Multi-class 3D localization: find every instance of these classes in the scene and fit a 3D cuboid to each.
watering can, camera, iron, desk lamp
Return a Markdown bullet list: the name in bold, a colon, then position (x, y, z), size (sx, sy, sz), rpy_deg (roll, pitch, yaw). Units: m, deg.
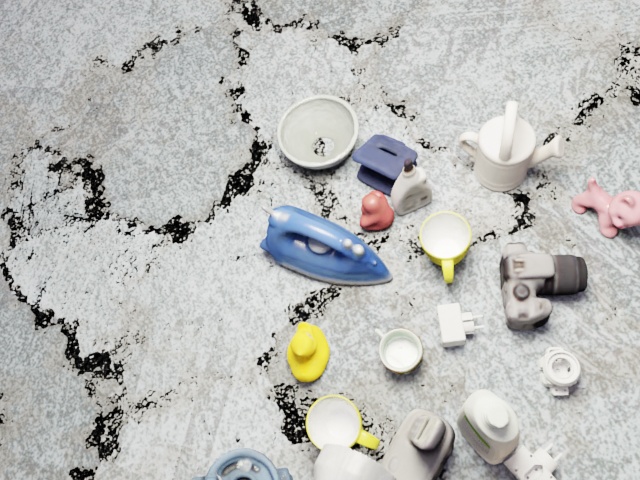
- **watering can**: position (0.341, -0.173, 1.024), size (0.172, 0.194, 0.101), rpy_deg (-9, 68, 7)
- **camera**: position (0.380, 0.073, 0.972), size (0.136, 0.101, 0.143), rpy_deg (-2, 69, 10)
- **iron**: position (0.010, 0.004, 1.044), size (0.257, 0.142, 0.119), rpy_deg (20, 74, 17)
- **desk lamp**: position (0.030, 0.412, 0.843), size (0.117, 0.214, 0.203), rpy_deg (20, 74, 17)

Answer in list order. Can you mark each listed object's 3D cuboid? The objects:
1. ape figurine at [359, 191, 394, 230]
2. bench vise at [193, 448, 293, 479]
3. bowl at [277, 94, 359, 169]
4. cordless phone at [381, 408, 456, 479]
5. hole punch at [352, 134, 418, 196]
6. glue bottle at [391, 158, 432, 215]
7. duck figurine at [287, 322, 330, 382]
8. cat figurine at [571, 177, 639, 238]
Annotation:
- **ape figurine**: position (0.101, -0.059, 1.079), size (0.076, 0.092, 0.078), rpy_deg (37, 80, 21)
- **bench vise**: position (-0.157, 0.401, 0.878), size (0.207, 0.220, 0.121), rpy_deg (-27, 67, -1)
- **bowl**: position (0.001, -0.207, 1.164), size (0.167, 0.075, 0.167), rpy_deg (-3, 69, 9)
- **cordless phone**: position (0.145, 0.328, 0.870), size (0.094, 0.185, 0.148), rpy_deg (25, 75, 19)
- **hole punch**: position (0.126, -0.157, 1.113), size (0.108, 0.091, 0.101), rpy_deg (28, 77, 19)
- **glue bottle**: position (0.164, -0.103, 1.040), size (0.078, 0.173, 0.037), rpy_deg (-23, 67, 2)
- **duck figurine**: position (-0.026, 0.194, 1.007), size (0.077, 0.086, 0.104), rpy_deg (0, 69, 10)
- **cat figurine**: position (0.512, -0.063, 0.991), size (0.067, 0.118, 0.127), rpy_deg (-42, 68, -7)
